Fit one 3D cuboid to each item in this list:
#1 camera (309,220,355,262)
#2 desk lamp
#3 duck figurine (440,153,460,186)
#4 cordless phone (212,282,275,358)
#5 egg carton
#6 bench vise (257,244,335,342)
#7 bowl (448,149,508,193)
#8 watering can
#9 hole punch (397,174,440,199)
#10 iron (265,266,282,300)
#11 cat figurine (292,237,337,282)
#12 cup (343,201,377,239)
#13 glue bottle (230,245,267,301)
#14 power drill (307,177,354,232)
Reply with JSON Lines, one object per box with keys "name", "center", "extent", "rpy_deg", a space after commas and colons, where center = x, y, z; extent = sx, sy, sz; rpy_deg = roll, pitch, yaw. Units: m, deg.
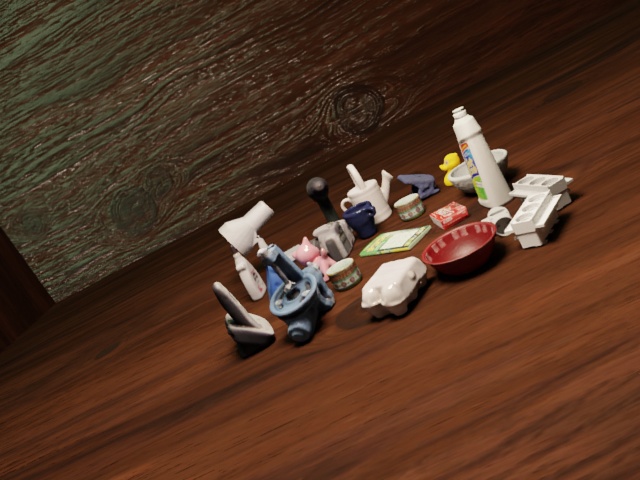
{"name": "camera", "center": [0.015, 0.006, 1.646], "extent": [0.136, 0.101, 0.143], "rpy_deg": [-22, 16, 23]}
{"name": "desk lamp", "center": [-0.187, -0.002, 1.818], "extent": [0.203, 0.214, 0.117], "rpy_deg": [-31, 15, -7]}
{"name": "duck figurine", "center": [0.407, -0.219, 1.705], "extent": [0.104, 0.086, 0.077], "rpy_deg": [-23, 16, 21]}
{"name": "cordless phone", "center": [-0.190, 0.164, 1.331], "extent": [0.094, 0.185, 0.147], "rpy_deg": [-32, 15, -11]}
{"name": "egg carton", "center": [0.153, 0.094, 1.162], "extent": [0.107, 0.069, 0.150], "rpy_deg": [-16, 20, 40]}
{"name": "bench vise", "center": [-0.065, 0.092, 1.272], "extent": [0.121, 0.220, 0.207], "rpy_deg": [-26, 15, 9]}
{"name": "bowl", "center": [0.431, -0.172, 1.529], "extent": [0.167, 0.075, 0.167], "rpy_deg": [-27, 15, 8]}
{"name": "watering can", "center": [0.141, -0.149, 1.747], "extent": [0.173, 0.194, 0.100], "rpy_deg": [-34, 16, -18]}
{"name": "hole punch", "center": [0.298, -0.174, 1.744], "extent": [0.101, 0.091, 0.108], "rpy_deg": [-28, 15, 1]}
{"name": "iron", "center": [-0.112, 0.089, 1.522], "extent": [0.119, 0.141, 0.257], "rpy_deg": [-32, 15, -11]}
{"name": "cat figurine", "center": [-0.015, 0.047, 1.530], "extent": [0.067, 0.118, 0.127], "rpy_deg": [-38, 17, -30]}
{"name": "cup", "center": [0.132, -0.055, 1.644], "extent": [0.092, 0.095, 0.117], "rpy_deg": [-39, 18, -34]}
{"name": "glue bottle", "center": [-0.213, 0.089, 1.645], "extent": [0.037, 0.173, 0.078], "rpy_deg": [-26, 15, 11]}
{"name": "power drill", "center": [0.023, -0.105, 1.788], "extent": [0.075, 0.209, 0.229], "rpy_deg": [-30, 15, -4]}
